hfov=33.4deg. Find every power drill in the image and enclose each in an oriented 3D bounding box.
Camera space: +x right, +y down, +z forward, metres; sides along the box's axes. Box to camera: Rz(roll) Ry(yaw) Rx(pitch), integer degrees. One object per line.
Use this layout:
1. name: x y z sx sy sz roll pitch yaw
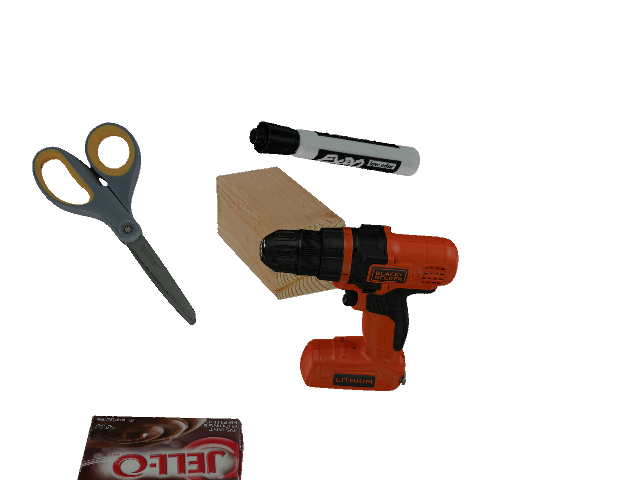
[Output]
1. power drill: 0.027 0.065 1.026 0.184 0.188 0.057 5 43 -5

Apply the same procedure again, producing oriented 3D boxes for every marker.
1. marker: 0.010 -0.056 0.655 0.120 0.020 0.020 6 -4 -35

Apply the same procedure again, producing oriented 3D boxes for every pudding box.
1. pudding box: -0.113 0.166 0.758 0.113 0.039 0.090 0 27 -2

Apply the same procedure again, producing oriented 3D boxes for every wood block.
1. wood block: -0.054 -0.014 1.338 0.090 0.090 0.206 -10 26 -23

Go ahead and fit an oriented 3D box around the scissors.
1. scissors: -0.145 -0.024 0.857 0.202 0.096 0.016 35 -19 18
